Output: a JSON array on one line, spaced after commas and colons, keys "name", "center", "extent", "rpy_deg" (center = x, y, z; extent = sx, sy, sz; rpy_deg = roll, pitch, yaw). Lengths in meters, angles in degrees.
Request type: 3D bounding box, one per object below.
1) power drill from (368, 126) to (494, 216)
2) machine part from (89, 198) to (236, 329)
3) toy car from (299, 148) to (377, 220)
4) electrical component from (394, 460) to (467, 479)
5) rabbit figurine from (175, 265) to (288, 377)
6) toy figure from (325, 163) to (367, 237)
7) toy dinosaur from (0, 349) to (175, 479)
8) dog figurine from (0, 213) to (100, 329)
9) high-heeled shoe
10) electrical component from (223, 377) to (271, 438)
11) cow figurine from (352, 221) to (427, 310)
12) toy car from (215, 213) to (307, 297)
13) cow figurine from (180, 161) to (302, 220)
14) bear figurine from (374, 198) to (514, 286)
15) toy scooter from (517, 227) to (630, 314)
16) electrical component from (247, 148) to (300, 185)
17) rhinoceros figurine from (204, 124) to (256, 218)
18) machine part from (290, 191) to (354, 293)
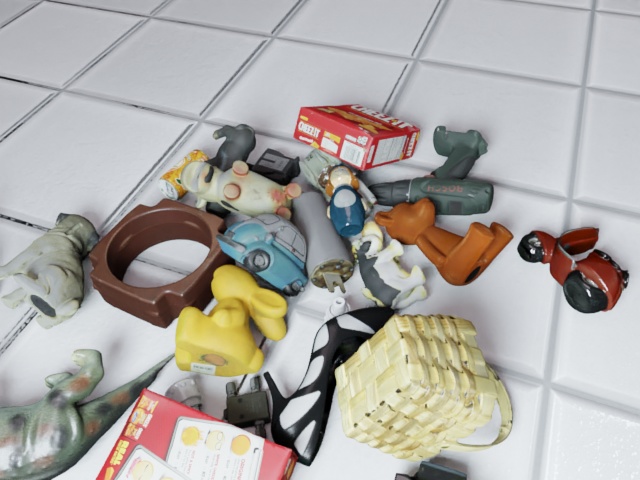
[{"name": "power drill", "center": [0.223, -0.131, 1.027], "extent": [0.232, 0.085, 0.207], "rpy_deg": [12, 45, 24]}, {"name": "machine part", "center": [-0.260, 0.035, 0.903], "extent": [0.201, 0.087, 0.201], "rpy_deg": [19, 51, 19]}, {"name": "toy car", "center": [0.032, -0.106, 1.014], "extent": [0.073, 0.056, 0.202], "rpy_deg": [-44, 53, 7]}, {"name": "electrical component", "center": [0.133, 0.336, 0.633], "extent": [0.115, 0.058, 0.134], "rpy_deg": [12, 51, 11]}, {"name": "rabbit figurine", "center": [-0.129, 0.109, 0.808], "extent": [0.162, 0.121, 0.173], "rpy_deg": [4, 47, 0]}, {"name": "toy figure", "center": [0.043, -0.078, 0.926], "extent": [0.064, 0.057, 0.154], "rpy_deg": [5, 54, -19]}, {"name": "toy dinosaur", "center": [-0.389, 0.258, 0.699], "extent": [0.405, 0.131, 0.192], "rpy_deg": [-9, 61, -11]}, {"name": "dog figurine", "center": [-0.416, 0.038, 0.893], "extent": [0.172, 0.121, 0.190], "rpy_deg": [28, 47, 11]}, {"name": "high-heeled shoe", "center": [0.034, 0.194, 0.752], "extent": [0.249, 0.086, 0.145], "rpy_deg": [-28, 57, -15]}, {"name": "electrical component", "center": [-0.103, 0.239, 0.755], "extent": [0.063, 0.021, 0.094], "rpy_deg": [-11, 50, -6]}, {"name": "cow figurine", "center": [0.096, 0.044, 0.891], "extent": [0.098, 0.068, 0.167], "rpy_deg": [-27, 51, -12]}, {"name": "toy car", "center": [-0.075, 0.013, 0.851], "extent": [0.103, 0.161, 0.109], "rpy_deg": [-57, 34, -6]}, {"name": "cow figurine", "center": [-0.143, -0.084, 0.922], "extent": [0.195, 0.127, 0.085], "rpy_deg": [20, 74, -14]}, {"name": "bear figurine", "center": [0.200, -0.019, 0.904], "extent": [0.120, 0.132, 0.196], "rpy_deg": [1, 39, -49]}, {"name": "toy scooter", "center": [0.430, 0.034, 0.876], "extent": [0.135, 0.075, 0.184], "rpy_deg": [-22, 46, -17]}, {"name": "electrical component", "center": [-0.105, -0.144, 1.079], "extent": [0.119, 0.047, 0.075], "rpy_deg": [21, 52, 18]}, {"name": "rhinoceros figurine", "center": [-0.175, -0.131, 1.034], "extent": [0.112, 0.073, 0.190], "rpy_deg": [7, 70, 33]}, {"name": "machine part", "center": [-0.002, -0.003, 0.928], "extent": [0.079, 0.079, 0.243], "rpy_deg": [-14, 48, -9]}]
